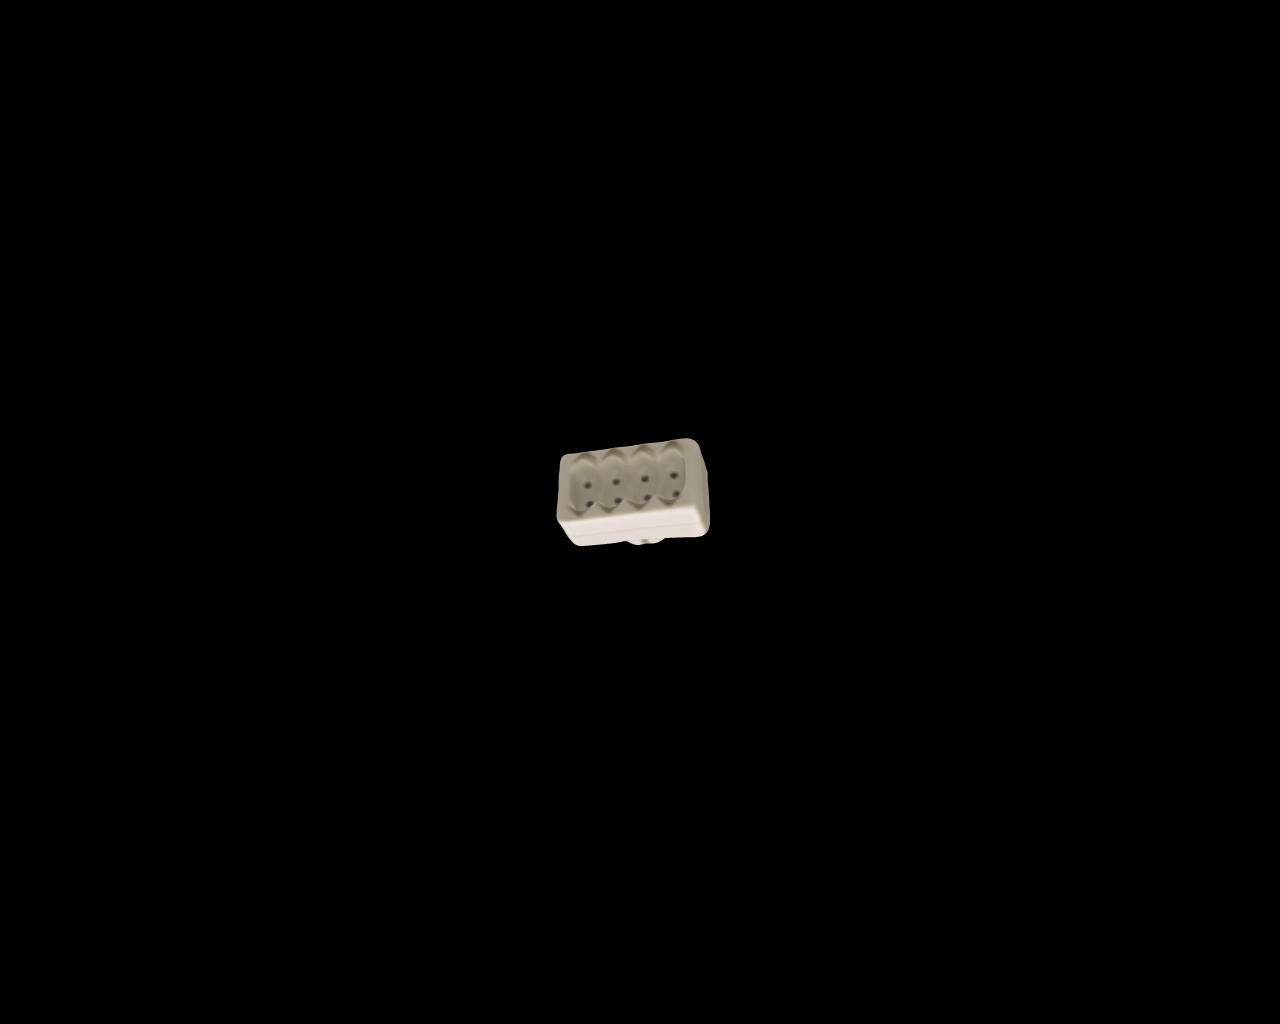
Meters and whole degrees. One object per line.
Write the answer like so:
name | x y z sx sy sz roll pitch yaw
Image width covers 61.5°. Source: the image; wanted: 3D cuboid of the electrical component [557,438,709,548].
electrical component | 0.001 -0.003 0.650 0.083 0.047 0.075 -6 -28 12
